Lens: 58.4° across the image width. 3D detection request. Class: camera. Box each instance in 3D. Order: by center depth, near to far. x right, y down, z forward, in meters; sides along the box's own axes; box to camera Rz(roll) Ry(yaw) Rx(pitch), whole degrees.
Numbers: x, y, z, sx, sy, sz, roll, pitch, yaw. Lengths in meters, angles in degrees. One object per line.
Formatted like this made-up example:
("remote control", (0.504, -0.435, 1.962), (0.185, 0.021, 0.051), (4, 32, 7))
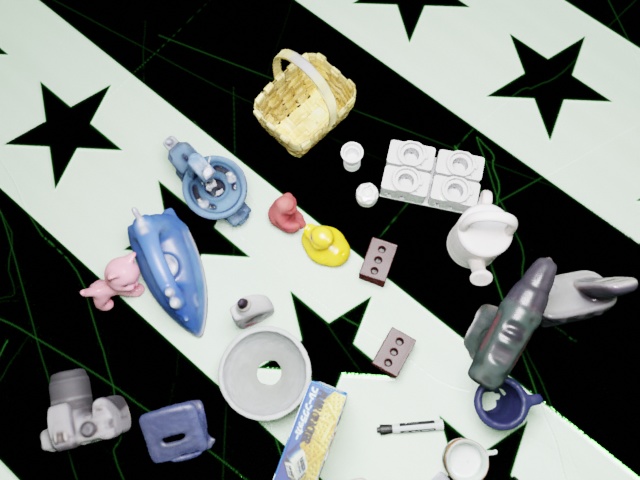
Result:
("camera", (-0.435, 0.302, 1.035), (0.143, 0.101, 0.137), (-15, 76, -1))

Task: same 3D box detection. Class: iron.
("iron", (-0.285, 0.058, 1.069), (0.118, 0.141, 0.258), (-25, 76, -4))

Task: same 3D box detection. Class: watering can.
("watering can", (0.296, -0.006, 1.032), (0.101, 0.194, 0.173), (-14, 76, -1))

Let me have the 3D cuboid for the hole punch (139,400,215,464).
("hole punch", (-0.254, 0.344, 1.022), (0.108, 0.091, 0.101), (-15, 76, -1))

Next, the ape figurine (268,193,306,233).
("ape figurine", (-0.066, -0.058, 1.113), (0.076, 0.092, 0.078), (7, 76, 4))

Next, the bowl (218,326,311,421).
("bowl", (-0.096, 0.244, 1.049), (0.167, 0.075, 0.167), (-1, 76, 2))

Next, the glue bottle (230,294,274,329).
("glue bottle", (-0.129, 0.124, 1.029), (0.078, 0.173, 0.037), (-31, 76, -5))

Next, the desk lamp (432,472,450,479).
("desk lamp", (0.166, 0.485, 0.906), (0.203, 0.213, 0.118), (-43, 78, -8))

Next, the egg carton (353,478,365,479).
("egg carton", (0.055, 0.494, 0.983), (0.107, 0.069, 0.150), (-16, 76, -1))

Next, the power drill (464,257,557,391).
("power drill", (0.317, 0.147, 0.986), (0.075, 0.208, 0.230), (27, 79, 9))

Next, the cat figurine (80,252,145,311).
("cat figurine", (-0.389, 0.077, 1.081), (0.128, 0.118, 0.067), (-27, 76, -4))

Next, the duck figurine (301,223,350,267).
("duck figurine", (0.010, 0.004, 1.098), (0.104, 0.086, 0.077), (34, 80, 10))

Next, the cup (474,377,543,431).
("cup", (0.323, 0.284, 1.010), (0.117, 0.095, 0.091), (-6, 76, 1))

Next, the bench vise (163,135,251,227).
("bench vise", (-0.231, -0.120, 1.070), (0.207, 0.220, 0.121), (26, 79, 9))

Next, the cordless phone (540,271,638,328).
("cordless phone", (0.456, 0.093, 1.005), (0.147, 0.185, 0.094), (-16, 76, -1))
